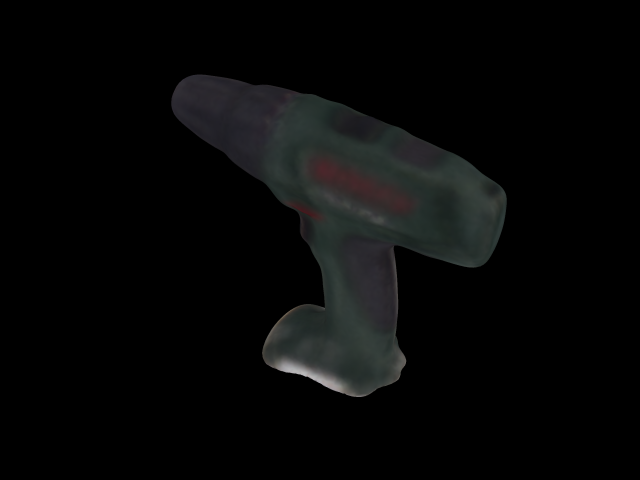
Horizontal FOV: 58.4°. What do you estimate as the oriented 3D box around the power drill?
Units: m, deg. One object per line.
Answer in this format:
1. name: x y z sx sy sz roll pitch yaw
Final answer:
1. power drill: 0.004 0.001 0.400 0.229 0.208 0.076 14 36 20
